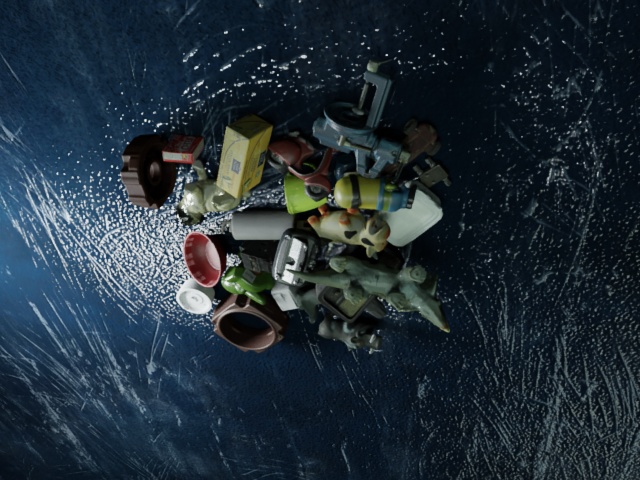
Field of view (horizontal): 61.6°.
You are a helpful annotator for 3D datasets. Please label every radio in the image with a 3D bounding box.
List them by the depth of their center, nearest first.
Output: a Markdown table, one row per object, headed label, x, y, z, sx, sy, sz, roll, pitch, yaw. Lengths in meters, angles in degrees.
| label | x | y | z | sx | sy | sz | roll | pitch | yaw |
| --- | --- | --- | --- | --- | --- | --- | --- | --- | --- |
| radio | 0.099 | 0.091 | 1.402 | 0.131 | 0.073 | 0.229 | 34 | 104 | -17 |

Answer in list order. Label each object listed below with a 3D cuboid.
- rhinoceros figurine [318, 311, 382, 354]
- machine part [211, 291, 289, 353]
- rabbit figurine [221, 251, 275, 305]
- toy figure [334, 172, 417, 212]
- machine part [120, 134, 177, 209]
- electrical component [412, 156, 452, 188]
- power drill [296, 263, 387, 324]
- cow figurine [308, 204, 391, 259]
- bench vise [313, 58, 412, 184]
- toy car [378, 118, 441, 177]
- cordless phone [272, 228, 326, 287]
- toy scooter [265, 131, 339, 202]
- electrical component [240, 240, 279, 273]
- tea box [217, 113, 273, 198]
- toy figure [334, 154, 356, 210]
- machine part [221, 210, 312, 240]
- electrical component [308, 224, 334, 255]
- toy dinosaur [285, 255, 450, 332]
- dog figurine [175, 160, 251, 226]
| label | x | y | z | sx | sy | sz | roll | pitch | yaw |
| --- | --- | --- | --- | --- | --- | --- | --- | --- | --- |
| rhinoceros figurine | 0.091 | 0.271 | 1.586 | 0.190 | 0.112 | 0.073 | 13 | 129 | 11 |
| machine part | -0.214 | 0.248 | 1.647 | 0.201 | 0.087 | 0.201 | 38 | 128 | -21 |
| rabbit figurine | -0.206 | 0.107 | 1.528 | 0.159 | 0.121 | 0.170 | 33 | 147 | -23 |
| toy figure | 0.122 | -0.105 | 1.199 | 0.180 | 0.089 | 0.082 | 11 | 116 | 4 |
| machine part | -0.408 | -0.163 | 1.283 | 0.056 | 0.179 | 0.179 | 3 | 131 | 12 |
| electrical component | 0.262 | -0.151 | 1.246 | 0.063 | 0.021 | 0.094 | -32 | 118 | 33 |
| power drill | 0.051 | 0.171 | 1.529 | 0.207 | 0.086 | 0.231 | -20 | 122 | 31 |
| cow figurine | 0.080 | -0.021 | 1.286 | 0.195 | 0.085 | 0.127 | 3 | 136 | 39 |
| bench vise | 0.101 | -0.250 | 1.117 | 0.224 | 0.129 | 0.240 | 28 | 130 | 15 |
| toy car | 0.179 | -0.188 | 1.214 | 0.089 | 0.053 | 0.202 | 37 | 127 | -22 |
| cordless phone | -0.028 | 0.046 | 1.373 | 0.089 | 0.184 | 0.146 | 22 | 102 | 32 |
| toy scooter | -0.028 | -0.187 | 1.225 | 0.184 | 0.075 | 0.135 | 39 | 95 | 9 |
| electrical component | -0.142 | 0.031 | 1.414 | 0.134 | 0.115 | 0.058 | 15 | 132 | 26 |
| tea box | -0.175 | -0.194 | 1.243 | 0.068 | 0.098 | 0.169 | 32 | 134 | 14 |
| toy figure | 0.070 | -0.130 | 1.281 | 0.058 | 0.064 | 0.154 | -26 | 136 | -16 |
| machine part | -0.139 | -0.039 | 1.391 | 0.243 | 0.079 | 0.079 | 0 | 130 | 13 |
| electrical component | -0.004 | -0.005 | 1.412 | 0.102 | 0.045 | 0.078 | 11 | 133 | 2 |
| toy dinosaur | 0.129 | 0.102 | 1.298 | 0.405 | 0.131 | 0.192 | 15 | 173 | 8 |
| dog figurine | -0.277 | -0.094 | 1.373 | 0.172 | 0.121 | 0.190 | 24 | 145 | -4 |
